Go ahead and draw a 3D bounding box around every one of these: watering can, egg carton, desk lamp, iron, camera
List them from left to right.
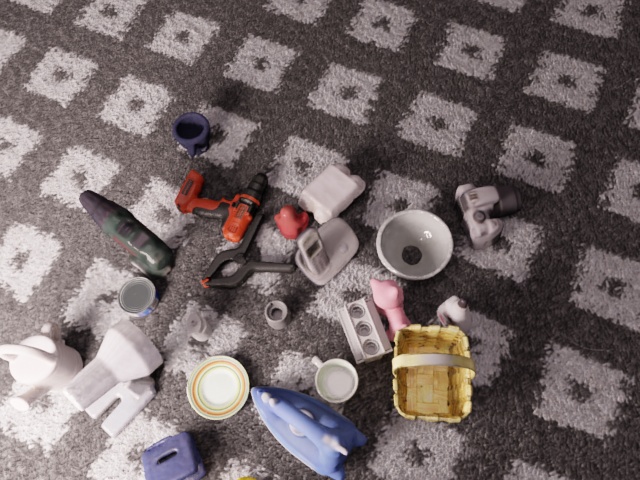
[{"bbox_3d":[-0.569,0.251,1.156,0.101,0.194,0.172,-16,66,-3],"label":"watering can"},{"bbox_3d":[-0.397,0.272,1.125,0.117,0.214,0.203,36,74,18],"label":"desk lamp"},{"bbox_3d":[-0.041,0.350,1.106,0.257,0.141,0.119,29,72,15],"label":"iron"},{"bbox_3d":[0.027,-0.108,1.339,0.107,0.069,0.150,39,75,18],"label":"egg carton"},{"bbox_3d":[0.385,-0.069,1.281,0.137,0.101,0.143,-13,66,-2],"label":"camera"}]

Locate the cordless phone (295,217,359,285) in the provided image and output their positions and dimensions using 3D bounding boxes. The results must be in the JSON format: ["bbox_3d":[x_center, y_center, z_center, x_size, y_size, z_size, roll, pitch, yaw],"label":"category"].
[{"bbox_3d":[0.011,0.004,1.228,0.094,0.185,0.148,37,74,18],"label":"cordless phone"}]

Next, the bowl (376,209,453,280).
[{"bbox_3d":[0.207,0.020,1.269,0.167,0.075,0.167,-1,67,3],"label":"bowl"}]

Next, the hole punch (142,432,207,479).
[{"bbox_3d":[-0.291,0.434,1.114,0.109,0.091,0.101,-27,67,-7],"label":"hole punch"}]

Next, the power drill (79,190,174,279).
[{"bbox_3d":[-0.404,0.001,1.246,0.229,0.208,0.076,34,73,17],"label":"power drill"}]

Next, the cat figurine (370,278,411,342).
[{"bbox_3d":[0.152,0.138,1.198,0.067,0.118,0.127,-22,67,-5],"label":"cat figurine"}]

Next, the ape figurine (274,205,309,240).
[{"bbox_3d":[-0.068,-0.048,1.307,0.077,0.092,0.076,14,68,10],"label":"ape figurine"}]

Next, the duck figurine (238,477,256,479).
[{"bbox_3d":[-0.130,0.496,1.079,0.077,0.086,0.104,-39,69,-12],"label":"duck figurine"}]

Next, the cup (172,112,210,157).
[{"bbox_3d":[-0.305,-0.241,1.405,0.091,0.095,0.117,-7,66,1],"label":"cup"}]

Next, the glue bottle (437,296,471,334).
[{"bbox_3d":[0.277,0.146,1.155,0.037,0.173,0.078,-33,68,-10],"label":"glue bottle"}]
